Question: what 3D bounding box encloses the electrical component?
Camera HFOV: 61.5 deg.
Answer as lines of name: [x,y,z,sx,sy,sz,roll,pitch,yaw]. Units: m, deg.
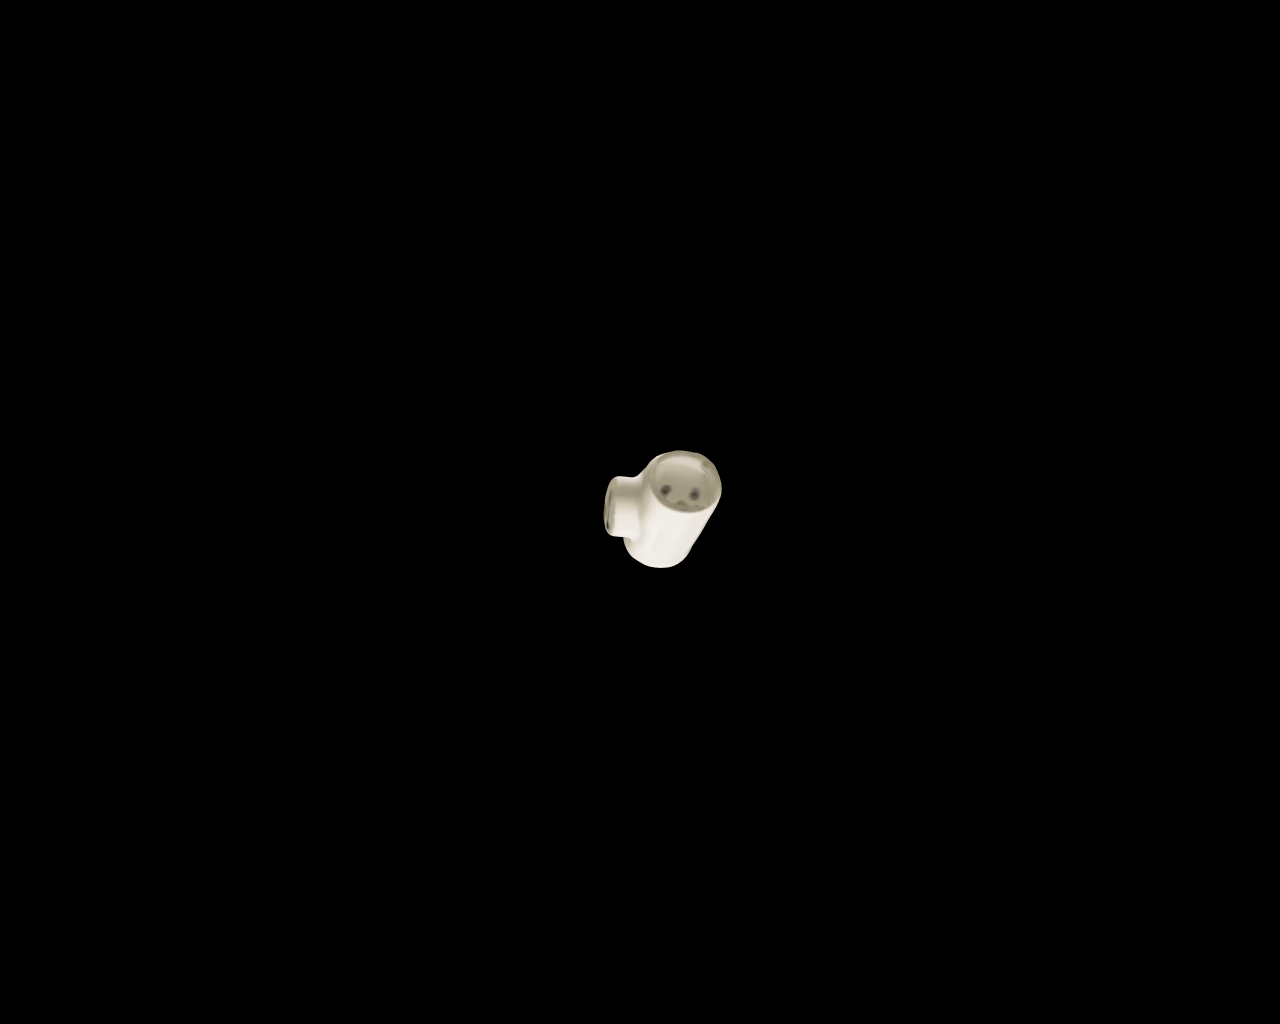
electrical component: [0.001,-0.003,0.650,0.079,0.043,0.077,5,-28,-10]
